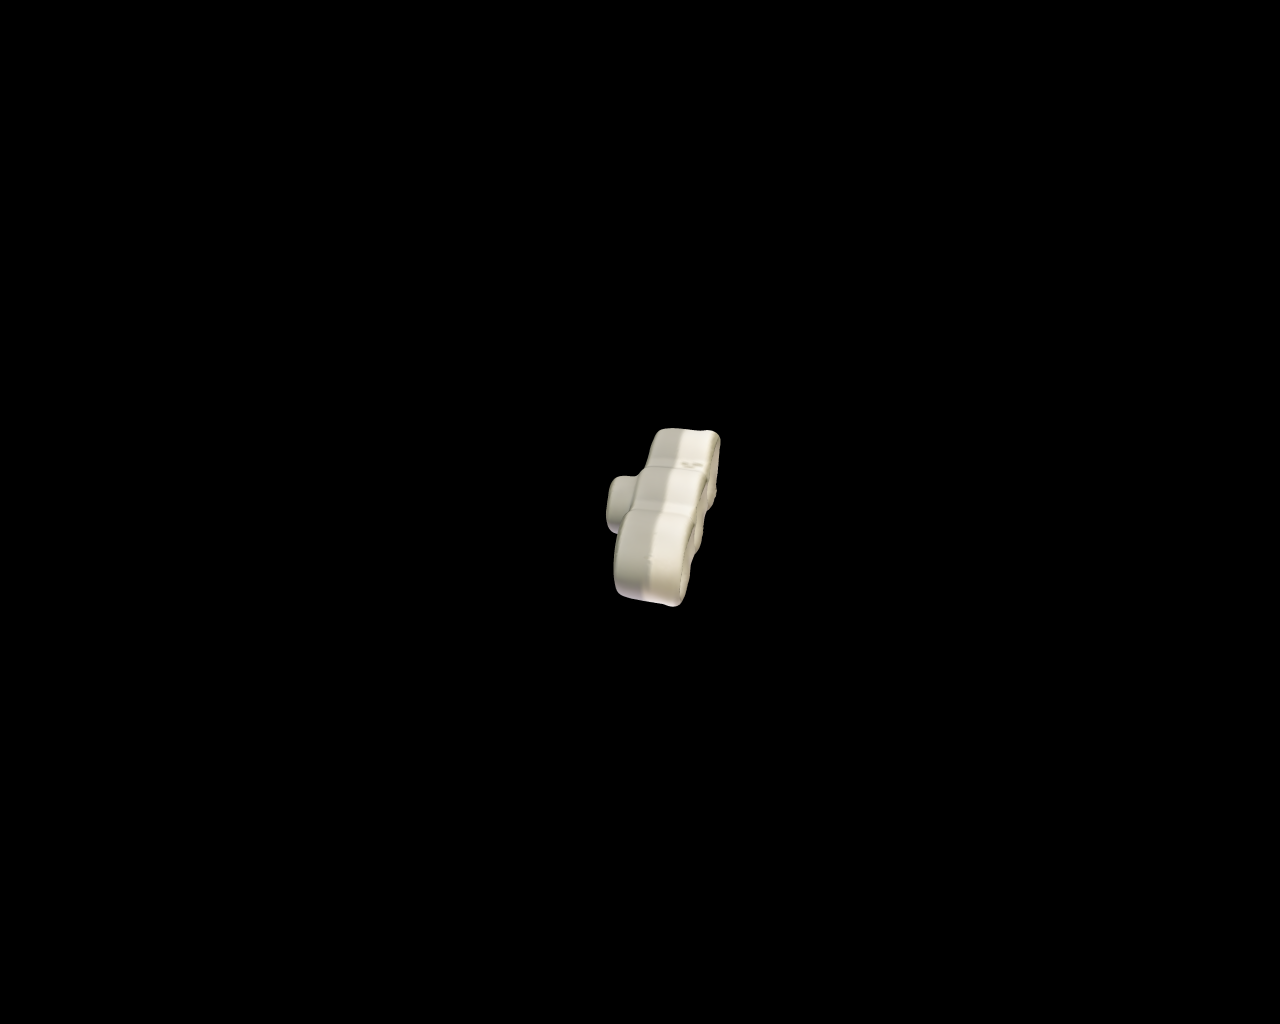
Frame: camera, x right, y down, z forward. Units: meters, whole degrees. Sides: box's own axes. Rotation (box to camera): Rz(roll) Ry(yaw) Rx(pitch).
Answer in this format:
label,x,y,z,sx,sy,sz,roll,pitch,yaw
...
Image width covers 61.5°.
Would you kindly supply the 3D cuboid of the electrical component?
label,x,y,z,sx,sy,sz,roll,pitch,yaw
electrical component,0.001,-0.003,0.650,0.074,0.052,0.138,8,40,10
